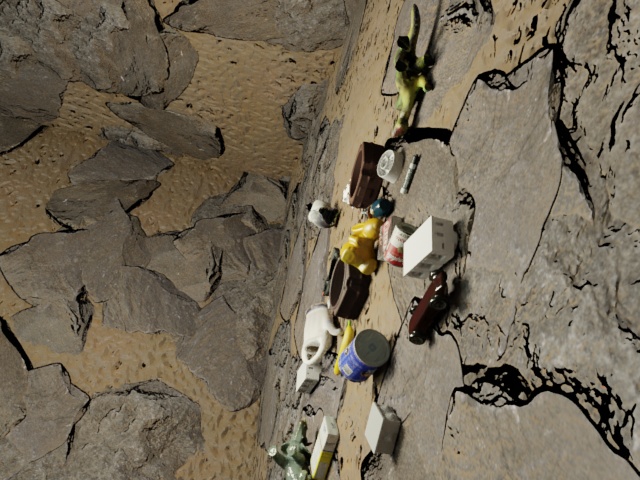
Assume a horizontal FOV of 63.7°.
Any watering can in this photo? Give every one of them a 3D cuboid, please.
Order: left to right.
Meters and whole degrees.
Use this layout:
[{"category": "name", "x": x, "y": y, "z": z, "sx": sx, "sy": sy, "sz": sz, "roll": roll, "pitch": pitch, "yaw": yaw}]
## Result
[{"category": "watering can", "x": 0.012, "y": 0.334, "z": 1.930, "sx": 0.103, "sy": 0.230, "sz": 0.340, "roll": 18, "pitch": -40, "yaw": -18}]

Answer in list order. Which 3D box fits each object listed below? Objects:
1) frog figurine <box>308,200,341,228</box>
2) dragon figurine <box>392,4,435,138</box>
[{"category": "frog figurine", "x": 0.007, "y": -0.117, "z": 2.319, "sx": 0.138, "sy": 0.121, "sz": 0.160, "roll": -21, "pitch": 19, "yaw": -24}, {"category": "dragon figurine", "x": 0.267, "y": -0.506, "z": 1.614, "sx": 0.122, "sy": 0.418, "sz": 0.238, "roll": 10, "pitch": -23, "yaw": -3}]
